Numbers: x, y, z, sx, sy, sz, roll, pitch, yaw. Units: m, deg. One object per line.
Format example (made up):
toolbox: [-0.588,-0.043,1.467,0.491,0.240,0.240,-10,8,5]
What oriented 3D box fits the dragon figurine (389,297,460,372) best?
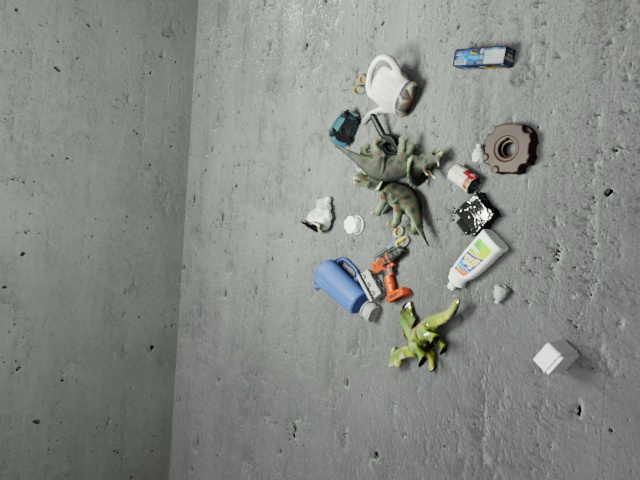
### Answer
dragon figurine: [0.358,0.319,1.873,0.247,0.122,0.404,47,121,49]

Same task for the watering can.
watering can: [0.264,-0.555,2.025,0.227,0.105,0.339,41,145,26]

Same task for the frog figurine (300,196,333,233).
frog figurine: [0.007,-0.117,2.327,0.137,0.121,0.162,-4,49,57]
